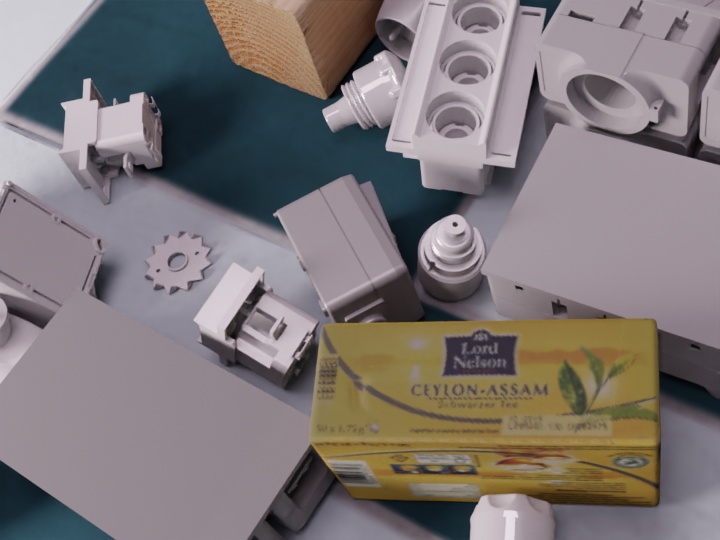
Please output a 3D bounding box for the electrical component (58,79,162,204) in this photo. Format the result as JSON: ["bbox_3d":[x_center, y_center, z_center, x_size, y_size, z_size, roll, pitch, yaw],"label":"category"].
[{"bbox_3d":[-0.173,-0.093,0.754,0.064,0.042,0.081,-10,58,5],"label":"electrical component"}]

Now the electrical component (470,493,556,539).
[{"bbox_3d":[0.076,0.147,0.542,0.043,0.043,0.062,-1,61,14],"label":"electrical component"}]

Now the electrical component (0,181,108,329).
[{"bbox_3d":[-0.213,-0.003,0.689,0.061,0.096,0.061,-13,52,41],"label":"electrical component"}]

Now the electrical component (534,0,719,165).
[{"bbox_3d":[0.198,-0.088,0.612,0.186,0.105,0.060,21,68,25],"label":"electrical component"}]

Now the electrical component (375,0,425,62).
[{"bbox_3d":[0.042,-0.197,0.736,0.044,0.079,0.077,19,65,43],"label":"electrical component"}]

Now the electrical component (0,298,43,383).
[{"bbox_3d":[-0.232,0.040,0.658,0.077,0.079,0.043,14,49,5],"label":"electrical component"}]

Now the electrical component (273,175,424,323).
[{"bbox_3d":[0.000,0.000,0.639,0.061,0.061,0.096,-28,57,-2],"label":"electrical component"}]

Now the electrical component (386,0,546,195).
[{"bbox_3d":[0.069,-0.114,0.684,0.079,0.063,0.121,9,62,12],"label":"electrical component"}]

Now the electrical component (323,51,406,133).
[{"bbox_3d":[0.006,-0.113,0.717,0.062,0.048,0.048,-27,56,9],"label":"electrical component"}]

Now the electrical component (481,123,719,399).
[{"bbox_3d":[0.176,0.000,0.592,0.186,0.060,0.105,19,67,24],"label":"electrical component"}]

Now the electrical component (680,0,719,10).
[{"bbox_3d":[0.243,-0.162,0.670,0.096,0.061,0.061,-33,57,-5],"label":"electrical component"}]

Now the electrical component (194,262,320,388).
[{"bbox_3d":[-0.059,0.035,0.631,0.064,0.081,0.042,32,71,5],"label":"electrical component"}]

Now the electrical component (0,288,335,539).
[{"bbox_3d":[-0.116,0.101,0.611,0.186,0.060,0.105,25,69,27],"label":"electrical component"}]

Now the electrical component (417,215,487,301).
[{"bbox_3d":[0.054,-0.011,0.625,0.040,0.078,0.040,-1,69,2],"label":"electrical component"}]
